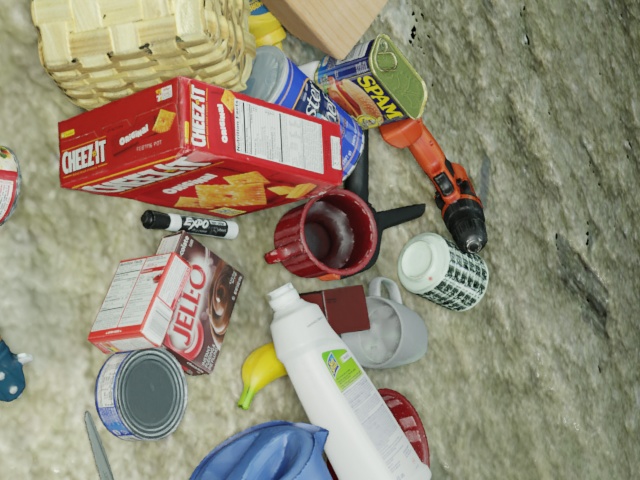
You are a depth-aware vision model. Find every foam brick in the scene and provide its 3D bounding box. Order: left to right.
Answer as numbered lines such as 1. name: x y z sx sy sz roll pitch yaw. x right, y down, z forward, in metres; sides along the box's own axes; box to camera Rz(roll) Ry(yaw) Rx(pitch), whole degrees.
1. foam brick: 0.010 0.080 1.182 0.078 0.051 0.053 -3 83 -51

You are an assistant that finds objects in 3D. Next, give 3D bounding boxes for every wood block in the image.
1. wood block: -0.029 -0.278 1.050 0.090 0.091 0.205 -53 141 -1

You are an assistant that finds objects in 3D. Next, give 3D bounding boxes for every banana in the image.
1. banana: -0.022 0.141 1.144 0.197 0.037 0.069 6 92 -49

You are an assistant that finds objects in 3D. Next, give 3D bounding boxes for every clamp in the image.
1. clamp: 0.045 -0.038 1.263 0.164 0.036 0.209 58 46 -24

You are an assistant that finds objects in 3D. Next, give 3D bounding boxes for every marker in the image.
1. marker: -0.129 -0.015 1.059 0.120 0.020 0.020 8 76 -50

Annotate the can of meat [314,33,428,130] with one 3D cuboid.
1. can of meat: 0.056 -0.171 1.181 0.102 0.084 0.057 45 50 -35

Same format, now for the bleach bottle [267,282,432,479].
1. bleach bottle: 0.020 0.158 1.090 0.251 0.068 0.102 62 25 1

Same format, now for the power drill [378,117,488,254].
1. power drill: 0.142 -0.086 1.330 0.187 0.057 0.184 53 14 -29

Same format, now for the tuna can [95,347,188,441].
1. tuna can: -0.162 0.140 0.971 0.086 0.034 0.086 15 70 -48

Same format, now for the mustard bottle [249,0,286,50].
1. mustard bottle: -0.085 -0.279 1.142 0.096 0.058 0.191 -39 113 -38

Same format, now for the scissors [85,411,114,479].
1. scissors: -0.185 0.258 0.930 0.096 0.016 0.201 -45 115 -46

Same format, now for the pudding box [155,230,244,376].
1. pudding box: -0.128 0.062 1.026 0.090 0.039 0.113 40 53 -38

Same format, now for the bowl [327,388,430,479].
1. bowl: 0.057 0.249 1.196 0.161 0.055 0.162 15 70 -48

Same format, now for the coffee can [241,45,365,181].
1. coffee can: -0.034 -0.125 1.135 0.140 0.103 0.102 38 54 -40

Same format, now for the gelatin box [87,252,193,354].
1. gelatin box: -0.161 0.056 0.960 0.030 0.073 0.089 46 49 -36

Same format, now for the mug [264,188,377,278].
1. mug: -0.008 0.001 1.145 0.117 0.082 0.093 -25 93 -29

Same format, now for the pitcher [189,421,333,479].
1. pitcher: -0.029 0.312 1.031 0.145 0.149 0.243 -70 139 -62

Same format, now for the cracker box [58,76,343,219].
1. cracker box: -0.106 -0.077 0.986 0.213 0.164 0.072 9 73 -50

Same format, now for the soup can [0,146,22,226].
1. soup can: -0.294 -0.048 0.826 0.102 0.069 0.068 8 75 -49
